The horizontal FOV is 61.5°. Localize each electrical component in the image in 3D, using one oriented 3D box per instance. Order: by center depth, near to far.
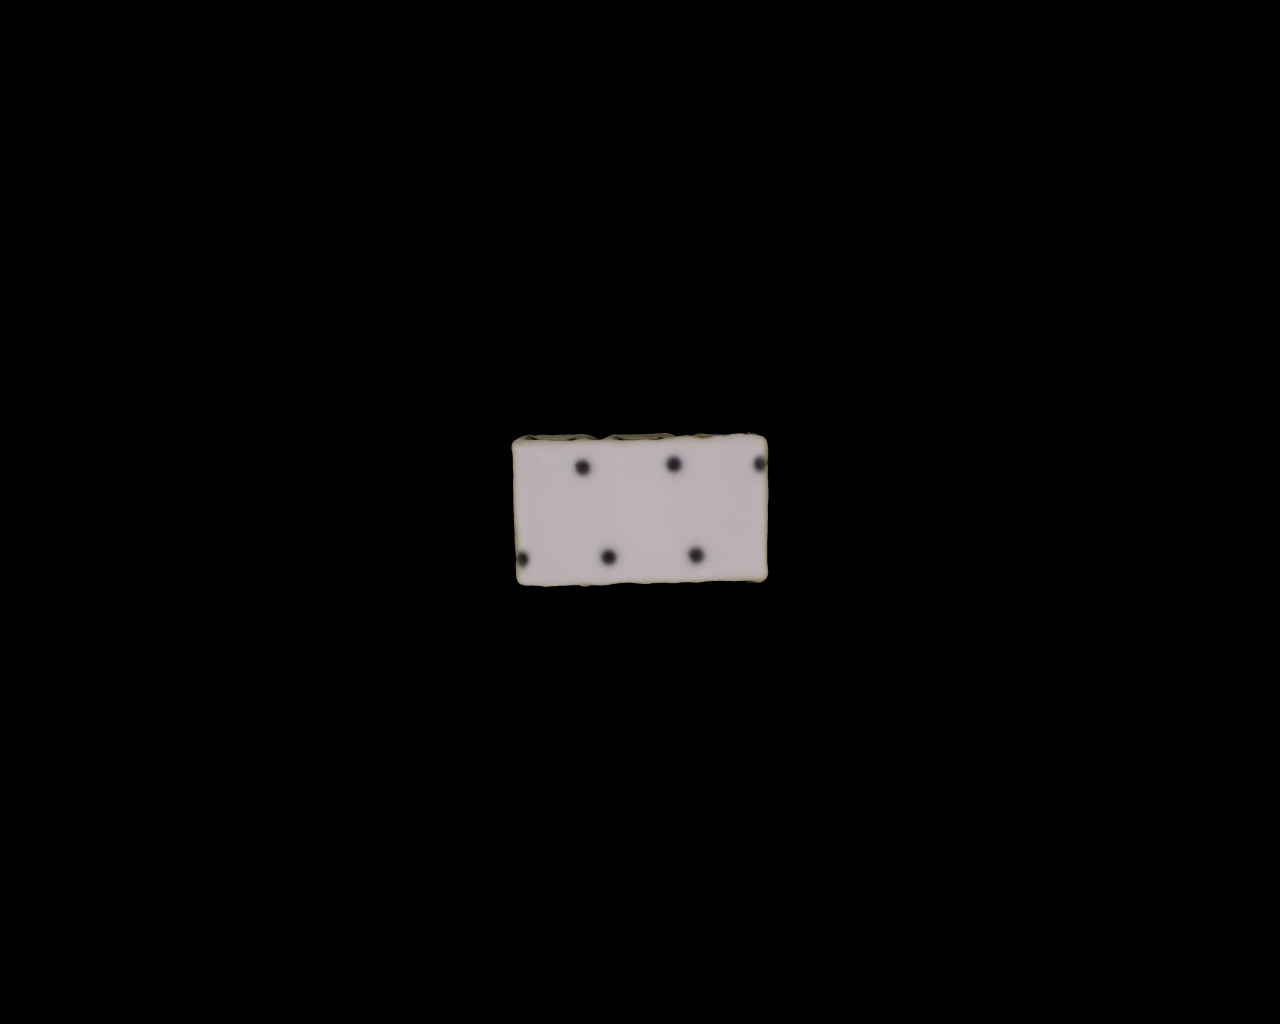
[{"bbox_3d":[0.001,-0.003,0.650,0.150,0.089,0.062,0,4,0],"label":"electrical component"}]
